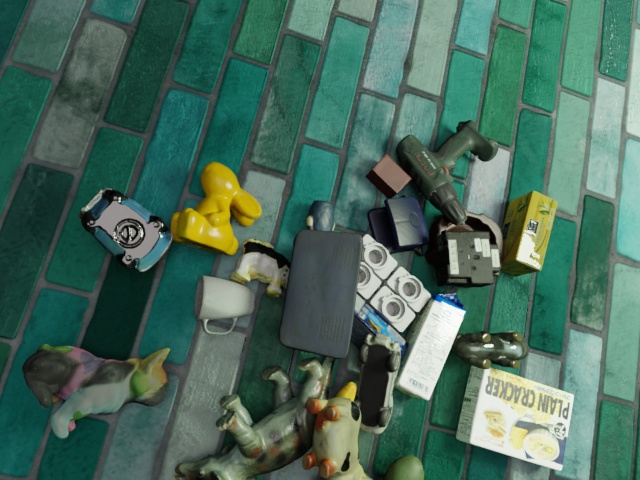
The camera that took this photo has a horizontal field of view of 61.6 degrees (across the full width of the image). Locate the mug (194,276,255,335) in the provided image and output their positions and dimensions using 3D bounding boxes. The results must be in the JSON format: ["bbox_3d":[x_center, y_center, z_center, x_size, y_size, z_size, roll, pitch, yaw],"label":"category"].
[{"bbox_3d":[-0.180,0.125,1.024,0.107,0.081,0.109,6,71,-21],"label":"mug"}]

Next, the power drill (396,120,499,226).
[{"bbox_3d":[0.294,-0.160,1.185,0.207,0.086,0.232,-37,73,-15],"label":"power drill"}]

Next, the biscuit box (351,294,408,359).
[{"bbox_3d":[0.081,0.168,1.076,0.202,0.063,0.059,44,34,-1],"label":"biscuit box"}]

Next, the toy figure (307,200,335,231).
[{"bbox_3d":[0.000,-0.003,1.106,0.064,0.058,0.154,7,82,-7],"label":"toy figure"}]

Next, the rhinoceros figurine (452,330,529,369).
[{"bbox_3d":[0.361,0.226,1.114,0.190,0.112,0.073,4,80,-30],"label":"rhinoceros figurine"}]

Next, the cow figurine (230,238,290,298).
[{"bbox_3d":[-0.085,0.064,1.067,0.167,0.068,0.098,22,70,-11],"label":"cow figurine"}]

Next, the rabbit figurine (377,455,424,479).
[{"bbox_3d":[0.159,0.487,1.013,0.159,0.121,0.170,-13,96,6],"label":"rabbit figurine"}]

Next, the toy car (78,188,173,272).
[{"bbox_3d":[-0.361,-0.017,0.996,0.161,0.103,0.109,39,74,-13],"label":"toy car"}]

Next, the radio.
[{"bbox_3d":[0.003,0.098,0.996,0.131,0.073,0.229,8,76,2],"label":"radio"}]

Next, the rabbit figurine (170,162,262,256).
[{"bbox_3d":[-0.196,-0.064,1.038,0.162,0.122,0.173,12,75,-16],"label":"rabbit figurine"}]

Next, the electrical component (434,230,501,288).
[{"bbox_3d":[0.307,0.040,1.110,0.134,0.058,0.115,3,79,-15],"label":"electrical component"}]

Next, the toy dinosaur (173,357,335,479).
[{"bbox_3d":[-0.070,0.344,0.991,0.405,0.131,0.192,-26,102,-25],"label":"toy dinosaur"}]

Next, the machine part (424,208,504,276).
[{"bbox_3d":[0.318,0.018,1.178,0.179,0.056,0.179,3,77,-14],"label":"machine part"}]

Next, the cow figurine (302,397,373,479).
[{"bbox_3d":[0.036,0.380,0.962,0.127,0.086,0.194,6,84,-42],"label":"cow figurine"}]

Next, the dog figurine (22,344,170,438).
[{"bbox_3d":[-0.374,0.232,0.943,0.219,0.108,0.191,-30,84,-22],"label":"dog figurine"}]

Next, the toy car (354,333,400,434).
[{"bbox_3d":[0.108,0.275,1.032,0.074,0.056,0.201,12,103,24],"label":"toy car"}]

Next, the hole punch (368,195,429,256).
[{"bbox_3d":[0.176,-0.033,1.140,0.116,0.092,0.142,-11,78,-19],"label":"hole punch"}]

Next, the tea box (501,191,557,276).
[{"bbox_3d":[0.456,-0.013,1.196,0.068,0.098,0.169,22,73,-9],"label":"tea box"}]
